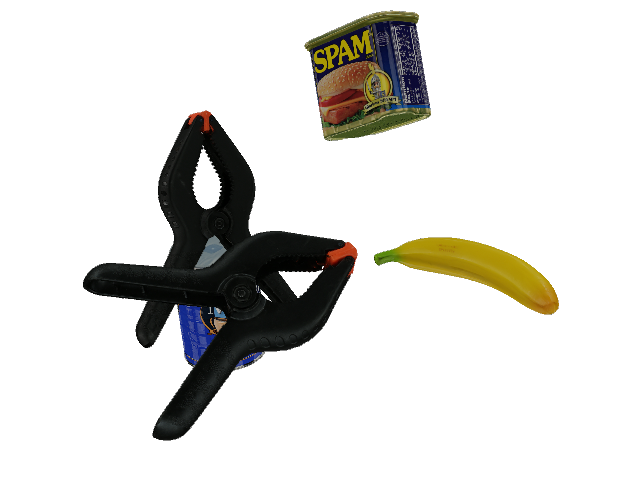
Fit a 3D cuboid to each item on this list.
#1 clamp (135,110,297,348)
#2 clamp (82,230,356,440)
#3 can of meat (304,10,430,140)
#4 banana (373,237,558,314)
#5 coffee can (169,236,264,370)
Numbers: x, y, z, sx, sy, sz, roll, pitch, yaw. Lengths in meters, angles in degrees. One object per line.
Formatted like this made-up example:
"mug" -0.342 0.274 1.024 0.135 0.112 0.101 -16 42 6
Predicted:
"clamp" -0.091 -0.011 0.973 0.164 0.210 0.036 0 1 -33
"clamp" -0.061 0.035 0.673 0.171 0.120 0.039 -31 -13 -22
"can of meat" 0.040 -0.134 0.884 0.057 0.084 0.102 -7 -4 -43
"banana" 0.150 0.030 1.028 0.198 0.037 0.069 14 42 36
"coffee can" -0.121 0.070 1.273 0.103 0.140 0.103 -4 26 2
